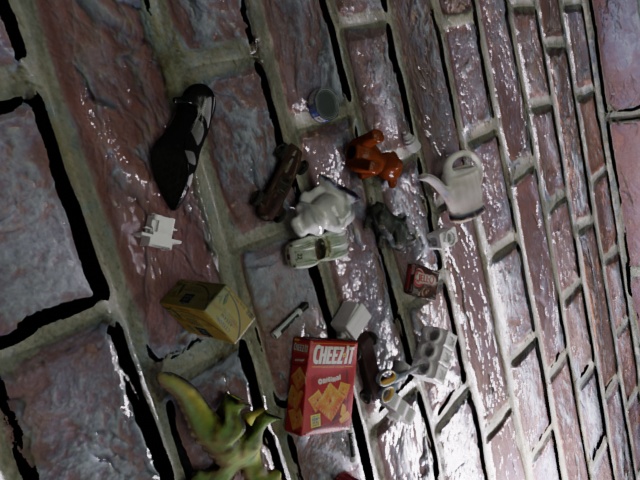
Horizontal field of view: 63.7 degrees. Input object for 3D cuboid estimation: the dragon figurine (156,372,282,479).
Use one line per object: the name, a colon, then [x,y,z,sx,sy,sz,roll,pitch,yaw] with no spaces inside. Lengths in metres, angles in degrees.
dragon figurine: [-0.209,0.426,1.023,0.405,0.122,0.245,35,74,-34]

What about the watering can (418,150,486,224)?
watering can: [0.421,-0.155,1.609,0.352,0.104,0.222,-25,105,-41]

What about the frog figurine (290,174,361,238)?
frog figurine: [0.004,-0.062,1.230,0.137,0.122,0.161,38,79,-5]
